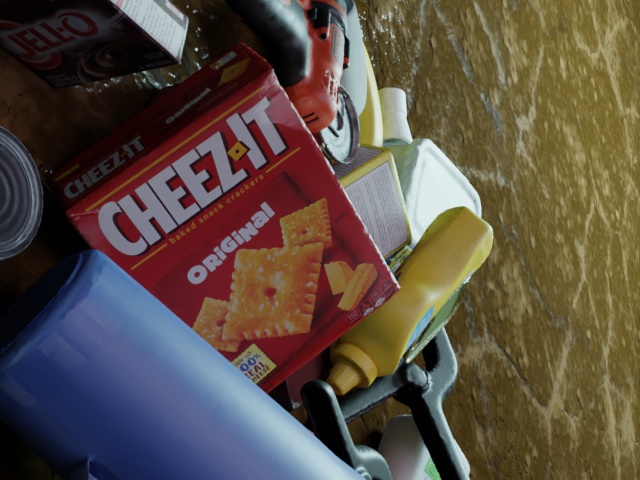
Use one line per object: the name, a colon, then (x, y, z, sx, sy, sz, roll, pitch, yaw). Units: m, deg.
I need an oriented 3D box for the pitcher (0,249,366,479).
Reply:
pitcher: (-0.092, 0.129, 0.637, 0.145, 0.149, 0.242, -46, 108, -8)

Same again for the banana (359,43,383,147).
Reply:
banana: (0.033, -0.144, 1.062, 0.069, 0.037, 0.198, 2, 80, -59)

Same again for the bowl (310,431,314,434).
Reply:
bowl: (-0.018, 0.216, 0.856, 0.161, 0.055, 0.162, 23, 63, -55)

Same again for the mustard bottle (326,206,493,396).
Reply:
mustard bottle: (0.069, 0.058, 0.904, 0.058, 0.096, 0.191, 40, 62, 4)

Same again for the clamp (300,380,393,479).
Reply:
clamp: (0.019, 0.181, 0.830, 0.171, 0.039, 0.120, 36, 63, -56)

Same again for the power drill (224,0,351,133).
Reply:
power drill: (-0.037, -0.197, 0.789, 0.187, 0.057, 0.184, 47, 34, -43)

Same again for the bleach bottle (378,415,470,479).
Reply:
bleach bottle: (0.067, 0.286, 0.977, 0.102, 0.068, 0.250, 58, 39, -32)

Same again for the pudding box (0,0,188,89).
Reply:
pudding box: (-0.153, -0.139, 0.670, 0.090, 0.114, 0.039, 38, 54, -49)

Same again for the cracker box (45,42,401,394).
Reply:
cracker box: (-0.059, 0.000, 0.744, 0.213, 0.164, 0.072, 58, -8, -35)

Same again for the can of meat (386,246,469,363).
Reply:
can of meat: (0.078, 0.055, 1.010, 0.101, 0.084, 0.057, -39, 155, -41)

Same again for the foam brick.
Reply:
foam brick: (-0.030, 0.108, 0.869, 0.078, 0.053, 0.051, -15, 95, -59)

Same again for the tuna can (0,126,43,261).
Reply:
tuna can: (-0.205, -0.027, 0.629, 0.086, 0.034, 0.086, 25, 61, -56)

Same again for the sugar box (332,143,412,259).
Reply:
sugar box: (-0.006, 0.001, 0.873, 0.176, 0.048, 0.093, -31, 120, -27)

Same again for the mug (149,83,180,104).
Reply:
mug: (-0.083, -0.081, 0.802, 0.117, 0.082, 0.093, -41, 116, -56)

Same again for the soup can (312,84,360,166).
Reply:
soup can: (-0.027, -0.087, 0.879, 0.068, 0.102, 0.068, 23, 62, -55)

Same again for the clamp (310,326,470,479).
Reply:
clamp: (0.091, 0.145, 1.007, 0.164, 0.036, 0.209, 33, 45, -7)
